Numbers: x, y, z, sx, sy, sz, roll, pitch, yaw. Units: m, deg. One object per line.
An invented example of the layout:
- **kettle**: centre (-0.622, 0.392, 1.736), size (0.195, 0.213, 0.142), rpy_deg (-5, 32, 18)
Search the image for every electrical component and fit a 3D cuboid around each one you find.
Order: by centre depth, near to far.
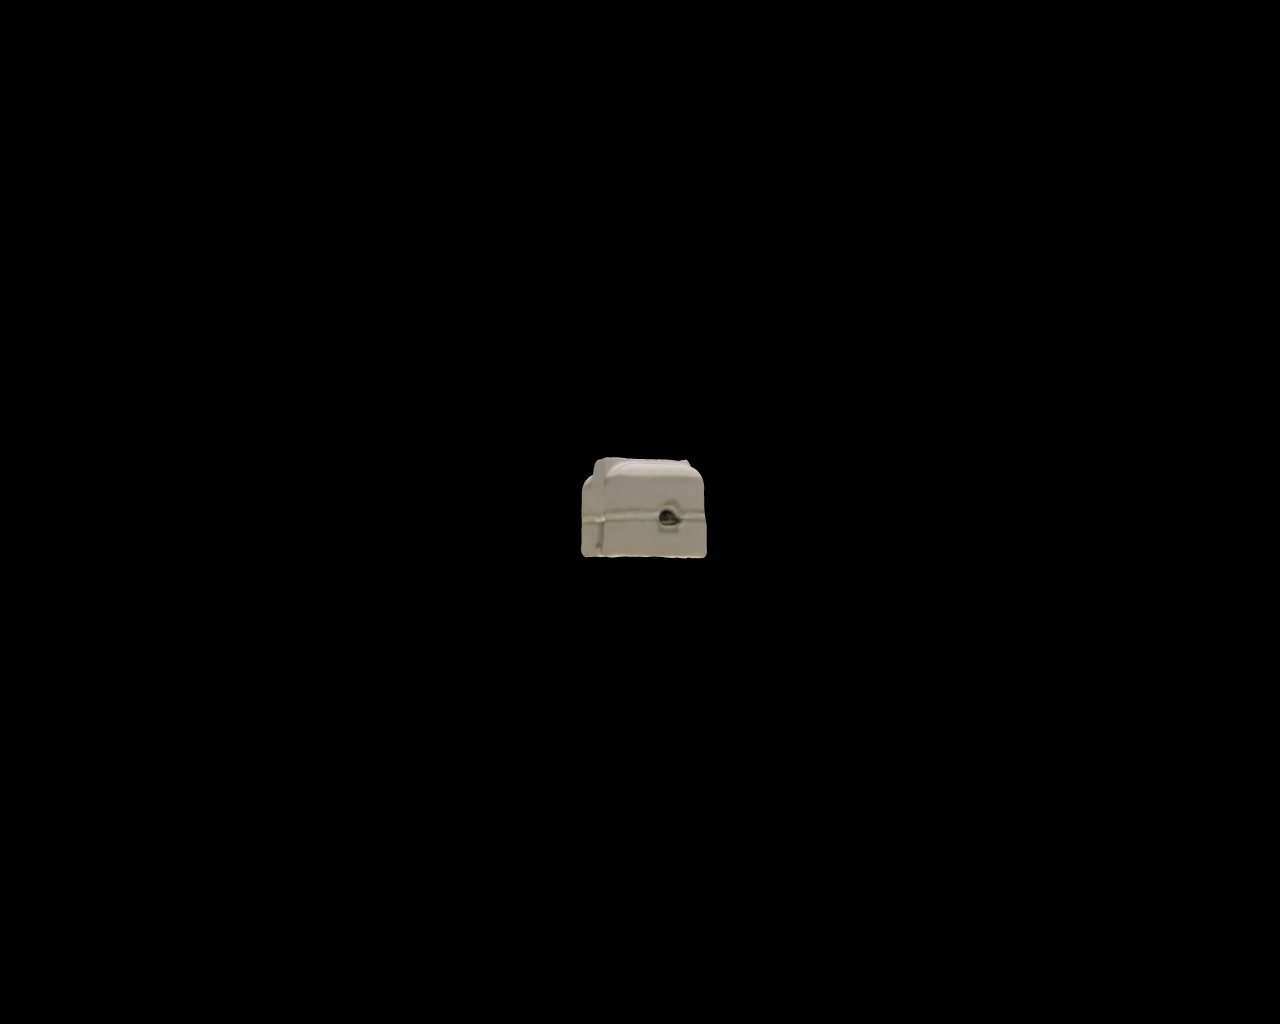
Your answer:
- **electrical component**: centre (0.001, -0.003, 0.650), size (0.054, 0.059, 0.095), rpy_deg (1, -2, -19)
